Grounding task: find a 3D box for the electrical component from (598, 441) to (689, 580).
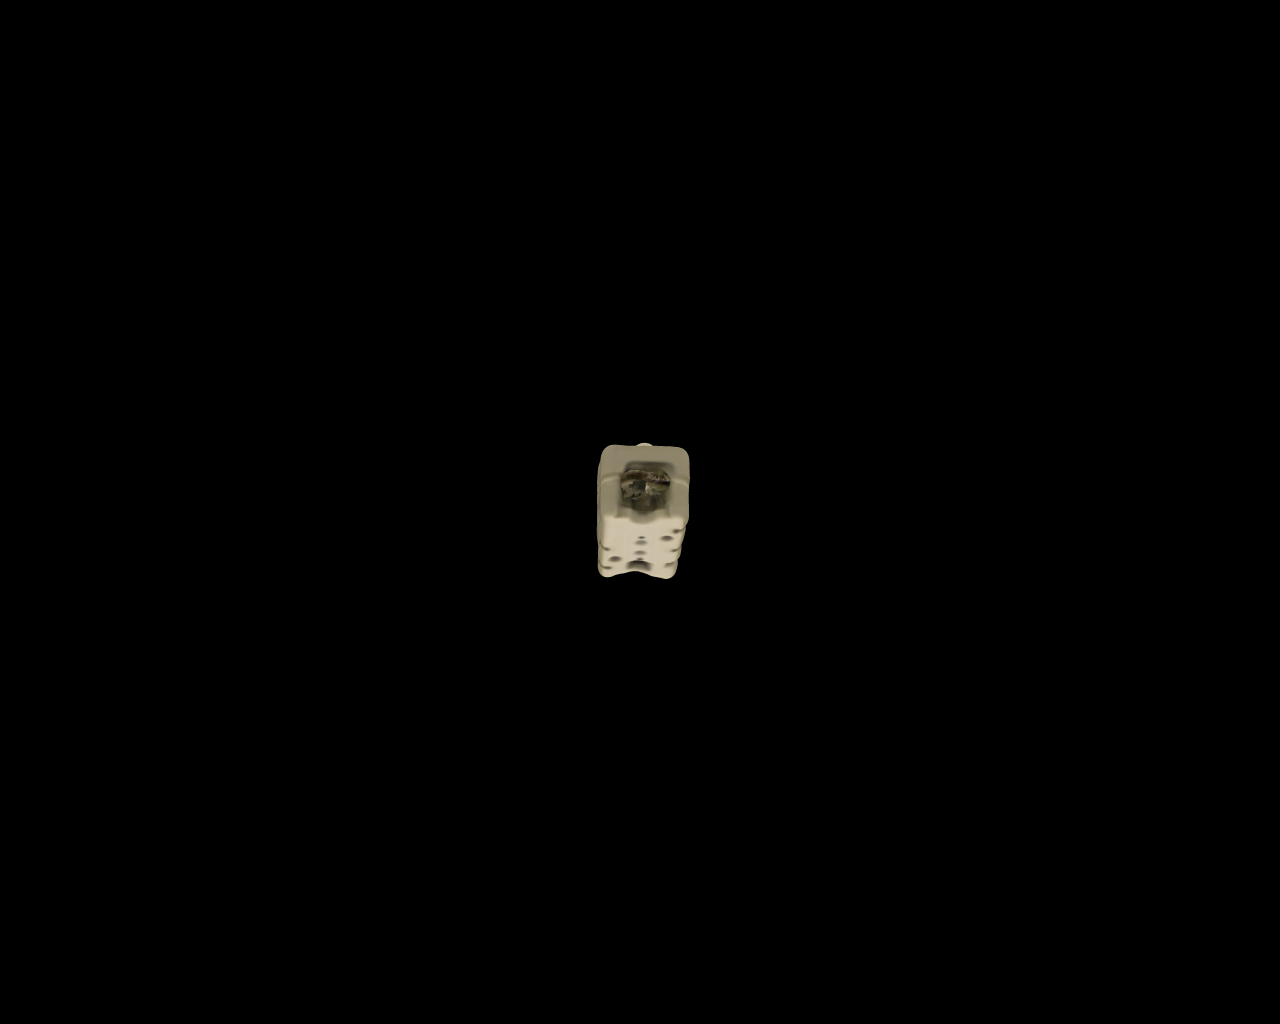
[{"bbox_3d":[0.001,-0.003,0.650,0.050,0.056,0.089,2,-27,-3],"label":"electrical component"}]
